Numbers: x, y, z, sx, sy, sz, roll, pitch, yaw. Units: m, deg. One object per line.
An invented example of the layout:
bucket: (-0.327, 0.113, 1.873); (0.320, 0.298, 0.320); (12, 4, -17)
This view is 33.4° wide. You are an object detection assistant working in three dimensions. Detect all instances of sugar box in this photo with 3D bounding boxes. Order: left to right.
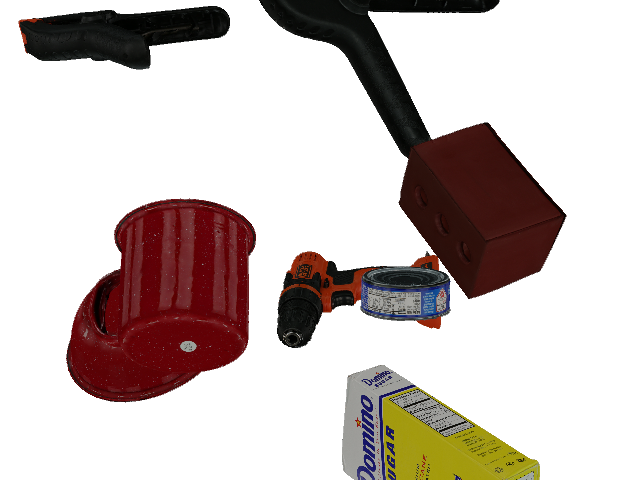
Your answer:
sugar box: (0.085, 0.174, 0.817); (0.048, 0.093, 0.176); (-13, 26, -37)

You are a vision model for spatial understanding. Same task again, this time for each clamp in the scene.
clamp: (-0.159, -0.163, 0.836); (0.172, 0.039, 0.120); (13, 23, 35)
clamp: (0.022, -0.159, 0.758); (0.209, 0.164, 0.036); (25, -27, -15)

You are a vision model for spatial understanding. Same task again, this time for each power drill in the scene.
power drill: (0.045, 0.066, 1.237); (0.188, 0.057, 0.184); (0, 27, 6)

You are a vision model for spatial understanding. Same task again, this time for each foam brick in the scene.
foam brick: (0.088, -0.017, 0.594); (0.051, 0.078, 0.053); (-20, -35, -22)

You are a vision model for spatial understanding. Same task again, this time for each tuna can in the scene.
tuna can: (0.081, 0.049, 1.015); (0.086, 0.034, 0.086); (0, 11, 0)

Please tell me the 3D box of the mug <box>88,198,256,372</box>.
mug: (-0.098, 0.035, 0.684); (0.117, 0.081, 0.093); (-14, -33, 17)

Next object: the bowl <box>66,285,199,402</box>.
bowl: (-0.170, 0.073, 1.003); (0.162, 0.055, 0.162); (-9, 41, 8)
